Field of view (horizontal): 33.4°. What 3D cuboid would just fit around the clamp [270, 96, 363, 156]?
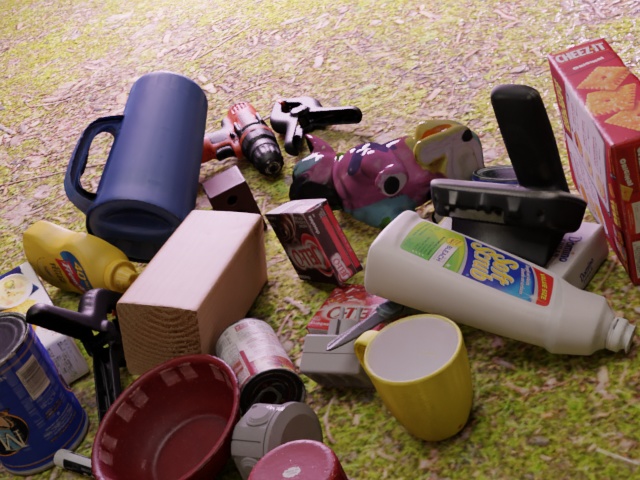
[{"bbox_3d":[-0.030,-0.165,1.514,0.120,0.039,0.172,-28,26,-24],"label":"clamp"}]

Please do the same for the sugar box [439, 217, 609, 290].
[{"bbox_3d":[0.196,0.013,1.102,0.177,0.048,0.093,15,47,40],"label":"sugar box"}]

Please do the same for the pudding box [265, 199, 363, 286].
[{"bbox_3d":[-0.008,0.001,1.175,0.039,0.090,0.114,-32,13,-18],"label":"pudding box"}]

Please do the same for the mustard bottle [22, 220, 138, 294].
[{"bbox_3d":[-0.288,0.033,1.326,0.192,0.096,0.058,12,45,43],"label":"mustard bottle"}]

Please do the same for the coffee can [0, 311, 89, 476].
[{"bbox_3d":[-0.318,0.160,1.112,0.103,0.140,0.103,-16,32,10],"label":"coffee can"}]

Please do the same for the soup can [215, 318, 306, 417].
[{"bbox_3d":[-0.061,0.131,1.065,0.068,0.068,0.102,-26,31,-6],"label":"soup can"}]

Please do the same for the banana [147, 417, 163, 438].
[{"bbox_3d":[-0.173,0.155,1.127,0.070,0.037,0.198,-17,32,9],"label":"banana"}]

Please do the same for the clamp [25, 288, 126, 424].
[{"bbox_3d":[-0.237,0.119,1.167,0.036,0.164,0.210,-25,7,13],"label":"clamp"}]

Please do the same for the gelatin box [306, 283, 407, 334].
[{"bbox_3d":[0.041,0.080,1.112,0.089,0.030,0.073,4,40,36],"label":"gelatin box"}]

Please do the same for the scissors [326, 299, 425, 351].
[{"bbox_3d":[0.058,0.060,1.058,0.201,0.016,0.096,-12,39,-37],"label":"scissors"}]

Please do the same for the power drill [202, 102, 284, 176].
[{"bbox_3d":[-0.151,-0.113,1.498,0.187,0.057,0.184,-24,34,-5],"label":"power drill"}]

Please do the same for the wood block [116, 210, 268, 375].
[{"bbox_3d":[-0.133,0.055,1.160,0.090,0.091,0.205,5,30,15],"label":"wood block"}]

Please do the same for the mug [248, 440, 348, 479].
[{"bbox_3d":[-0.005,0.225,0.876,0.093,0.081,0.117,-33,33,-16],"label":"mug"}]

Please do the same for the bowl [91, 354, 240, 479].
[{"bbox_3d":[-0.133,0.187,1.005,0.162,0.055,0.162,-21,39,18],"label":"bowl"}]

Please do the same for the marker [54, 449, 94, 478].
[{"bbox_3d":[-0.220,0.229,1.062,0.121,0.020,0.020,6,42,38],"label":"marker"}]

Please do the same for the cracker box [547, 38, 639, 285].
[{"bbox_3d":[0.301,-0.085,1.069,0.072,0.164,0.213,-17,32,5],"label":"cracker box"}]

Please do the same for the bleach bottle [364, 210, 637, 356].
[{"bbox_3d":[0.173,0.048,1.009,0.251,0.068,0.102,19,33,23],"label":"bleach bottle"}]

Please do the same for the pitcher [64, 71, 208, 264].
[{"bbox_3d":[-0.223,-0.104,1.380,0.145,0.149,0.242,-5,53,14],"label":"pitcher"}]

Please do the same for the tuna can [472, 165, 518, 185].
[{"bbox_3d":[0.211,-0.060,1.181,0.086,0.034,0.086,-3,14,1],"label":"tuna can"}]

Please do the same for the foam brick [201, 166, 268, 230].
[{"bbox_3d":[-0.108,-0.043,1.344,0.053,0.078,0.051,-28,33,-5],"label":"foam brick"}]
